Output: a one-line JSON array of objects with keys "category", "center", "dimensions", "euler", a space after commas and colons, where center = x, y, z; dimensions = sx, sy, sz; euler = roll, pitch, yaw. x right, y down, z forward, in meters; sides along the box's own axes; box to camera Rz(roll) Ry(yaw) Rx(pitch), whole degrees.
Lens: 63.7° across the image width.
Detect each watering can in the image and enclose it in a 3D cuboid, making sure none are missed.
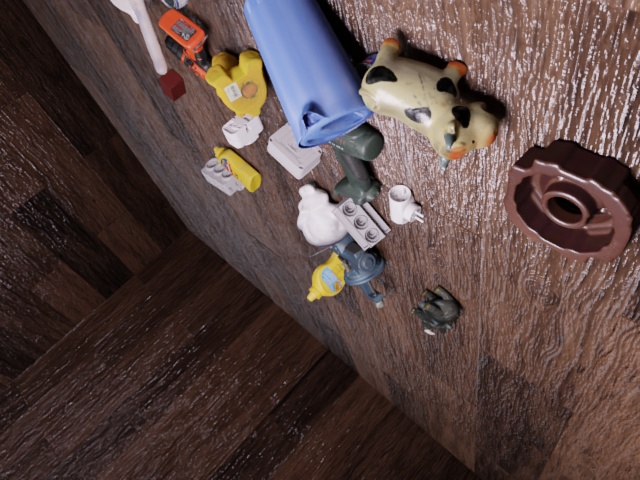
[{"category": "watering can", "center": [-0.425, -0.563, 1.156], "dimensions": [0.350, 0.104, 0.221], "euler": [63, 166, 9]}]

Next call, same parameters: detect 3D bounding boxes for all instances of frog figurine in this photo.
[{"category": "frog figurine", "center": [0.004, -0.067, 1.322], "dimensions": [0.137, 0.125, 0.156], "euler": [-7, 123, 27]}]
